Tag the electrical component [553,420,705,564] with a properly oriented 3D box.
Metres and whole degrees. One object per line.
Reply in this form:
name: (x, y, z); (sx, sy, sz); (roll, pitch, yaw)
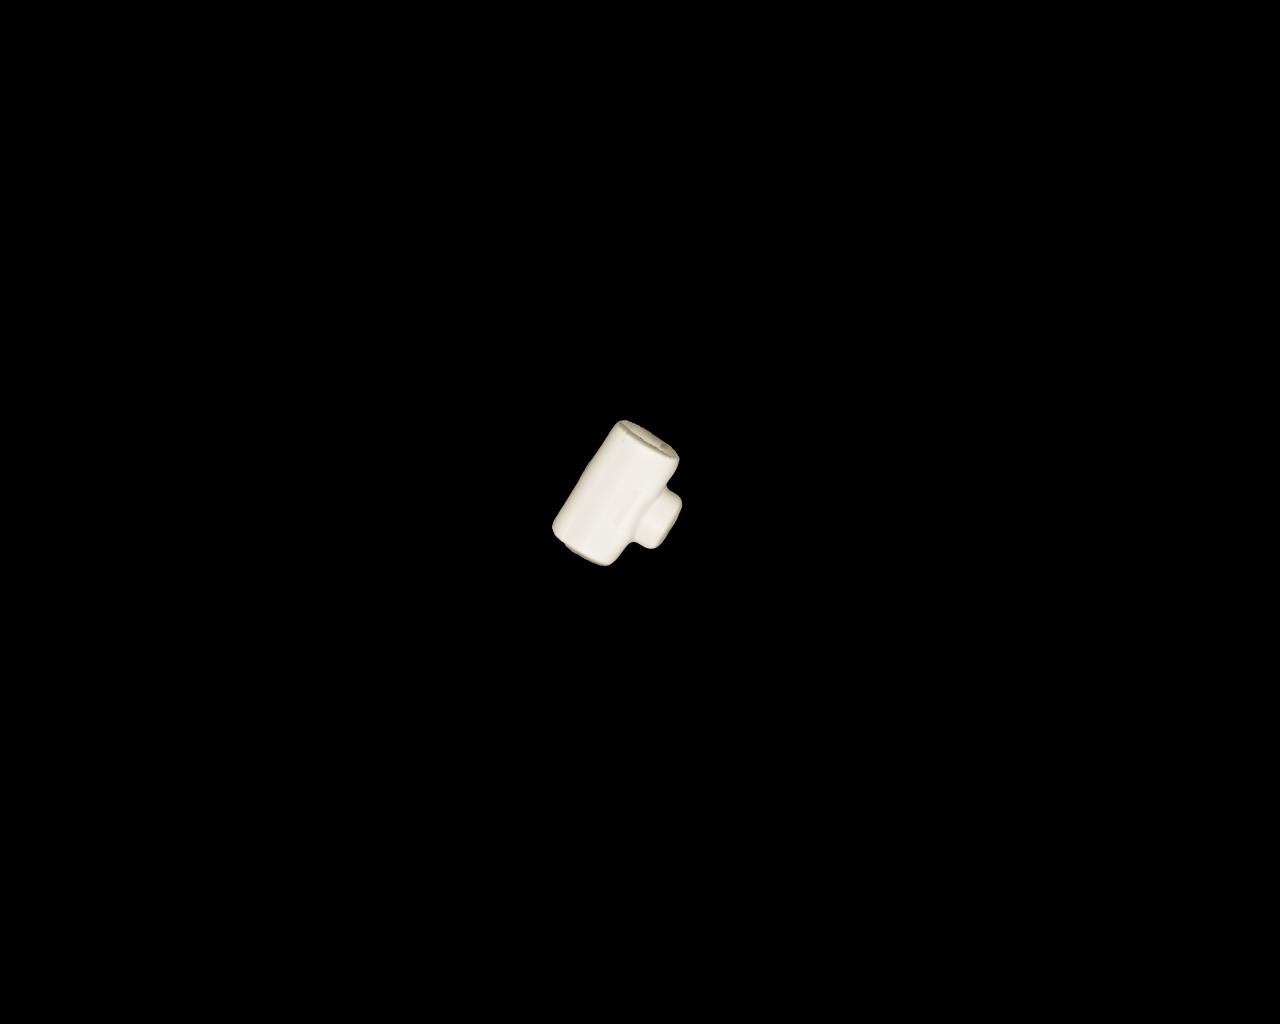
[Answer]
electrical component: (0.001, -0.003, 0.650); (0.079, 0.077, 0.043); (31, 11, -7)
